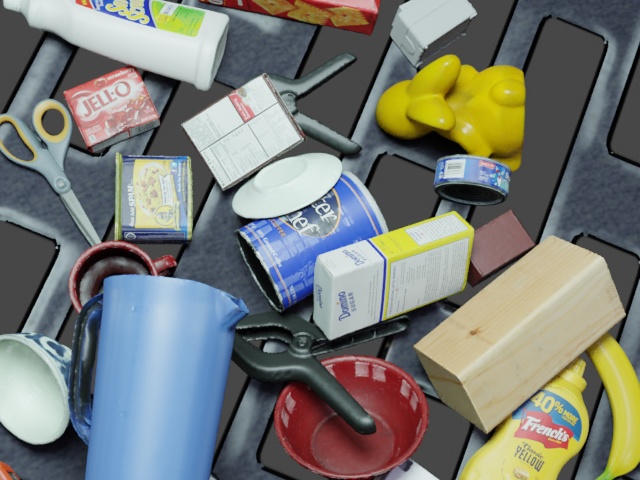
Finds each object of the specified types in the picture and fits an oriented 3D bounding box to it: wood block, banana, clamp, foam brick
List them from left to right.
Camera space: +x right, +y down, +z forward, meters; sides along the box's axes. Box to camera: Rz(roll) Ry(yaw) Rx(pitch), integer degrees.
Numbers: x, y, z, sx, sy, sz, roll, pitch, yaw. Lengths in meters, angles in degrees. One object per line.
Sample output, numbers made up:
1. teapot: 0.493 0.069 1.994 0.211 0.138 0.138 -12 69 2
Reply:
1. clamp: -0.030 -0.145 1.234 0.171 0.039 0.120 -12 78 -1
2. clamp: -0.016 0.128 1.136 0.210 0.036 0.164 7 43 7
3. foam brick: 0.194 0.010 1.211 0.078 0.053 0.051 -30 81 -12
4. wood block: 0.216 0.098 1.155 0.206 0.091 0.090 -37 120 -13
5. banana: 0.327 0.175 1.191 0.069 0.037 0.198 -4 76 -8

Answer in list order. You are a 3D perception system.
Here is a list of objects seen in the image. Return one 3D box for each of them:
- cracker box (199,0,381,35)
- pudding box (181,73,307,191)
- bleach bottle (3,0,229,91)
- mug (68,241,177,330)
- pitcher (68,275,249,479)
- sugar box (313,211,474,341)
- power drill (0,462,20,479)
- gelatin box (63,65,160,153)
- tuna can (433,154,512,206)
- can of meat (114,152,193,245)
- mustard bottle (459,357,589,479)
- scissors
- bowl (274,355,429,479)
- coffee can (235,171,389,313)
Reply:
1. cracker box: -0.025 -0.348 1.268 0.213 0.072 0.164 11 75 -3
2. pudding box: -0.085 -0.121 1.198 0.113 0.039 0.090 -31 94 8
3. bleach bottle: -0.235 -0.243 1.212 0.251 0.068 0.102 14 39 -1
4. mug: -0.207 0.050 1.143 0.117 0.081 0.093 -30 81 -12
5. pitcher: -0.161 0.158 0.999 0.144 0.149 0.243 11 77 -18
6. sugar box: 0.078 0.037 1.146 0.176 0.093 0.048 -15 41 -22
7. power drill: -0.360 0.328 1.068 0.187 0.057 0.184 -36 82 -13
8. gelatin box: -0.237 -0.150 1.216 0.089 0.030 0.073 -24 79 -12
9. tuna can: 0.172 -0.067 1.211 0.086 0.086 0.034 11 77 -4
10. can of meat: -0.184 -0.044 1.182 0.084 0.057 0.102 0 77 -8
11. mustard bottle: 0.237 0.210 1.162 0.096 0.058 0.191 33 74 4
12. scissors: -0.282 -0.079 1.202 0.202 0.016 0.096 43 76 5
13. bowl: 0.034 0.199 1.124 0.162 0.055 0.162 -2 43 2
14. coffee can: -0.008 0.001 1.165 0.140 0.103 0.103 -29 81 -12
